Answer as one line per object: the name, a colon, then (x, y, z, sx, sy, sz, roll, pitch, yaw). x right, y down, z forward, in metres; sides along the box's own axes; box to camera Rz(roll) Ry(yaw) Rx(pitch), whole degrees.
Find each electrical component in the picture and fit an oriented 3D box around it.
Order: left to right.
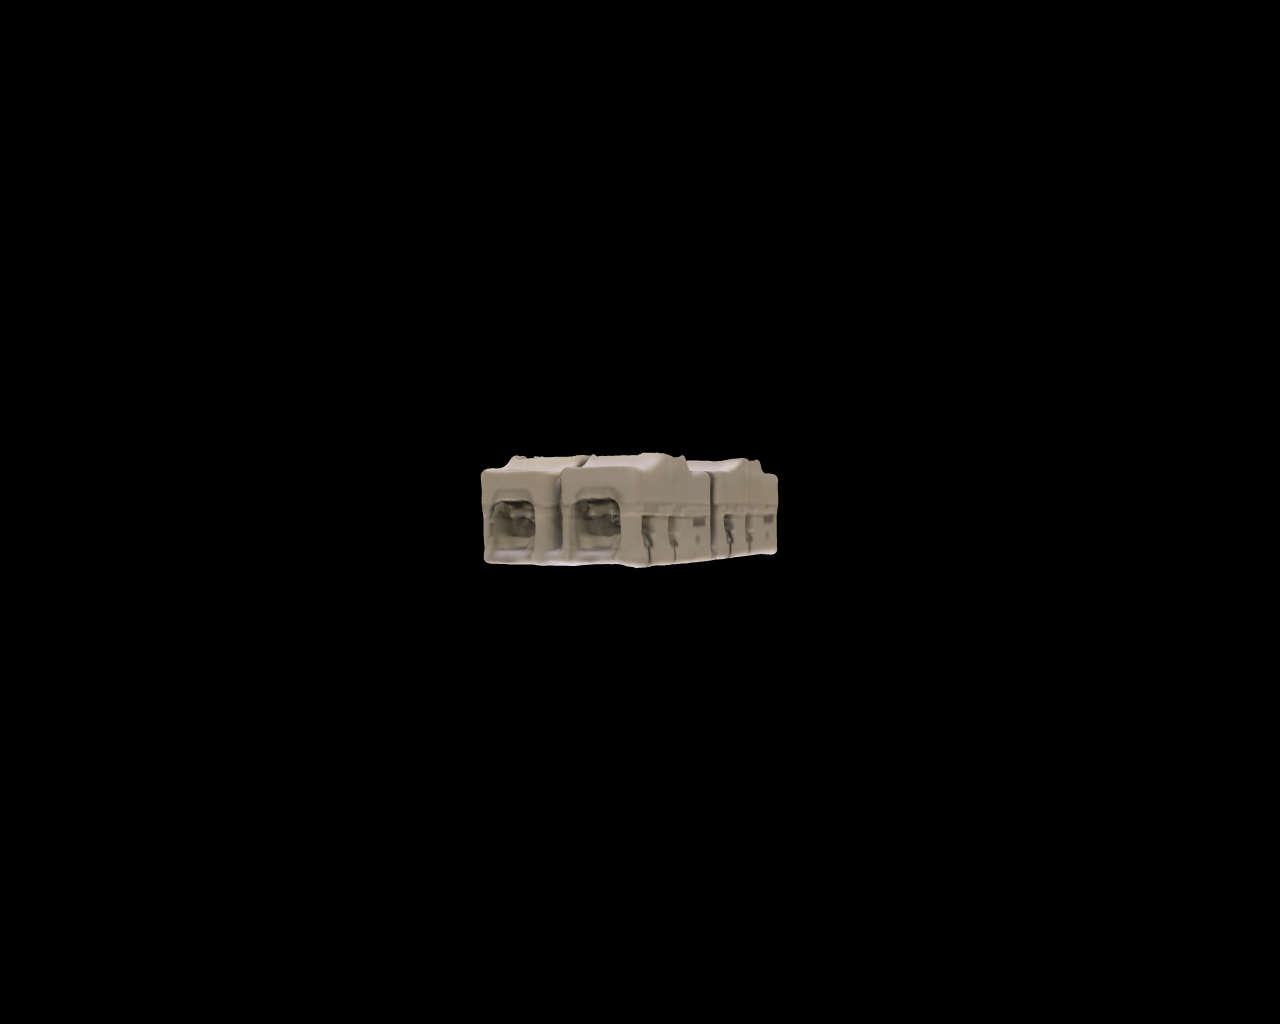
electrical component: (0.001, -0.003, 0.650, 0.105, 0.060, 0.186, 0, 0, 32)
